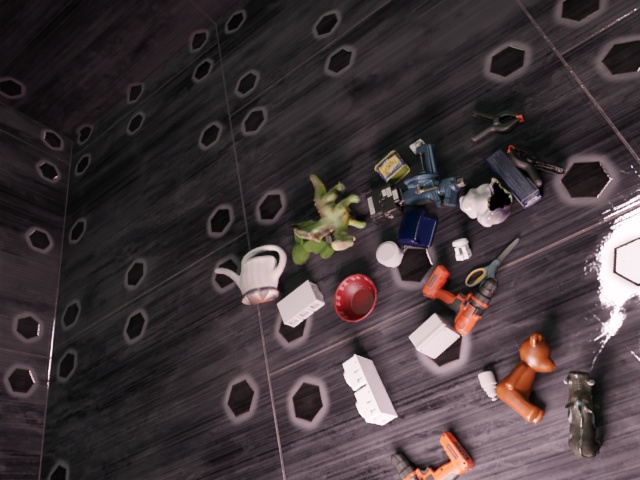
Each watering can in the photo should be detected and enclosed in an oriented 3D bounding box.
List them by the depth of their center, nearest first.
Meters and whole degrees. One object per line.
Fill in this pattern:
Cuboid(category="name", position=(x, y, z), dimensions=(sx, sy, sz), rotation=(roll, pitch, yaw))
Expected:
Cuboid(category="watering can", position=(-0.268, 0.147, 1.983), dimensions=(0.345, 0.102, 0.229), rotation=(-22, 57, 25))

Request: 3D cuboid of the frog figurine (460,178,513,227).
Cuboid(category="frog figurine", position=(0.502, -0.104, 1.571), dimensions=(0.157, 0.122, 0.139), rotation=(140, 131, -63))

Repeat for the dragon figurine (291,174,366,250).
Cuboid(category="dragon figurine", position=(0.006, -0.092, 1.825), dimensions=(0.245, 0.119, 0.416), rotation=(-29, 46, -24))
